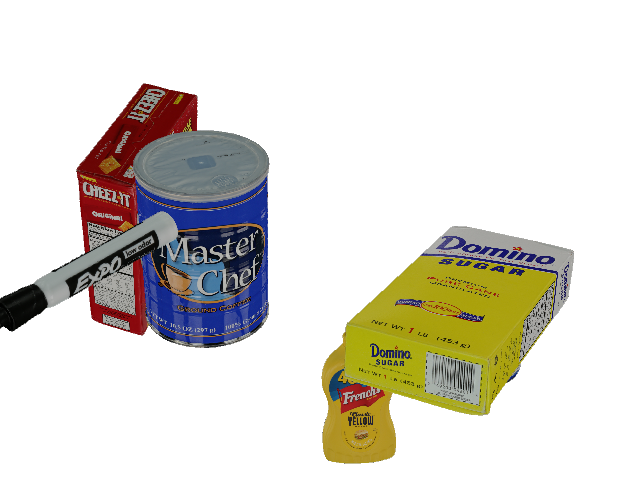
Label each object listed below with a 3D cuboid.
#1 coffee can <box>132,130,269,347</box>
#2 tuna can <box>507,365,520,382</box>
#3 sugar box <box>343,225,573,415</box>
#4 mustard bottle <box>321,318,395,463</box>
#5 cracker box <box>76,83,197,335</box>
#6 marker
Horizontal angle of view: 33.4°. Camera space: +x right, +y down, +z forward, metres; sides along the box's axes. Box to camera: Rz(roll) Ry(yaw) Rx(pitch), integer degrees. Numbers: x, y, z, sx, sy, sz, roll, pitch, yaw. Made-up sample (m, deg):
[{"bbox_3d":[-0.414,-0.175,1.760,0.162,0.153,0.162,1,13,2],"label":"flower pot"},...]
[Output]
[{"bbox_3d":[-0.091,-0.002,0.842,0.103,0.140,0.103,1,33,-1],"label":"coffee can"},{"bbox_3d":[0.136,0.095,0.946,0.086,0.034,0.086,0,26,0],"label":"tuna can"},{"bbox_3d":[0.095,0.044,0.691,0.093,0.048,0.176,13,29,24],"label":"sugar box"},{"bbox_3d":[0.050,0.193,1.392,0.096,0.192,0.058,-2,15,-3],"label":"mustard bottle"},{"bbox_3d":[-0.191,-0.033,1.138,0.072,0.214,0.164,14,43,9],"label":"cracker box"},{"bbox_3d":[-0.131,0.016,0.597,0.120,0.020,0.020,-32,21,-37],"label":"marker"}]
